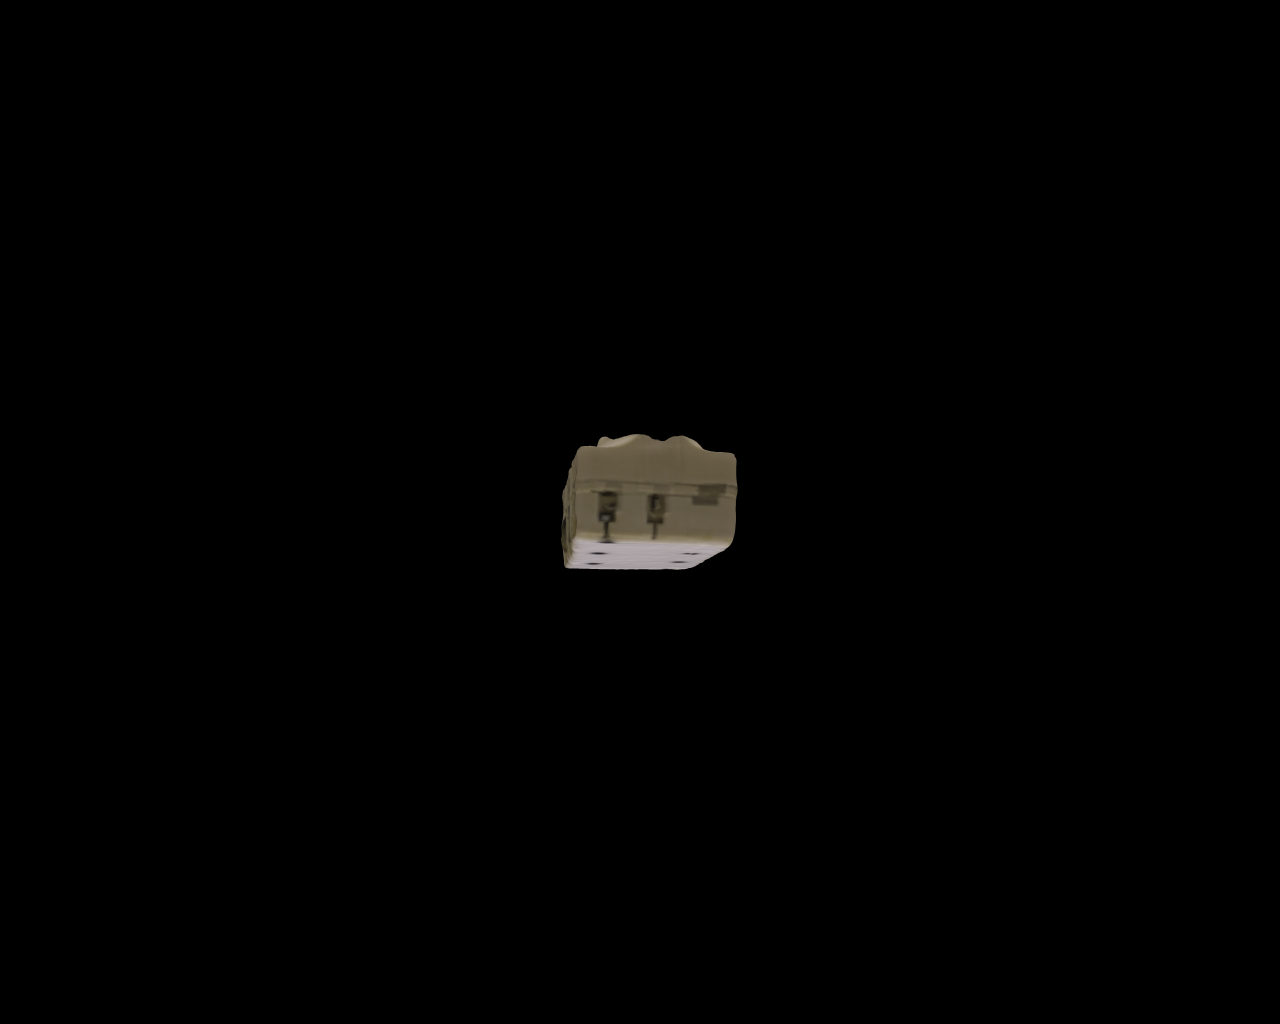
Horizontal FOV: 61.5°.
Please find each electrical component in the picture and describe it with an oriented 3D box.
[{"bbox_3d":[0.001,-0.003,0.650,0.089,0.061,0.150,1,-9,-7],"label":"electrical component"}]
